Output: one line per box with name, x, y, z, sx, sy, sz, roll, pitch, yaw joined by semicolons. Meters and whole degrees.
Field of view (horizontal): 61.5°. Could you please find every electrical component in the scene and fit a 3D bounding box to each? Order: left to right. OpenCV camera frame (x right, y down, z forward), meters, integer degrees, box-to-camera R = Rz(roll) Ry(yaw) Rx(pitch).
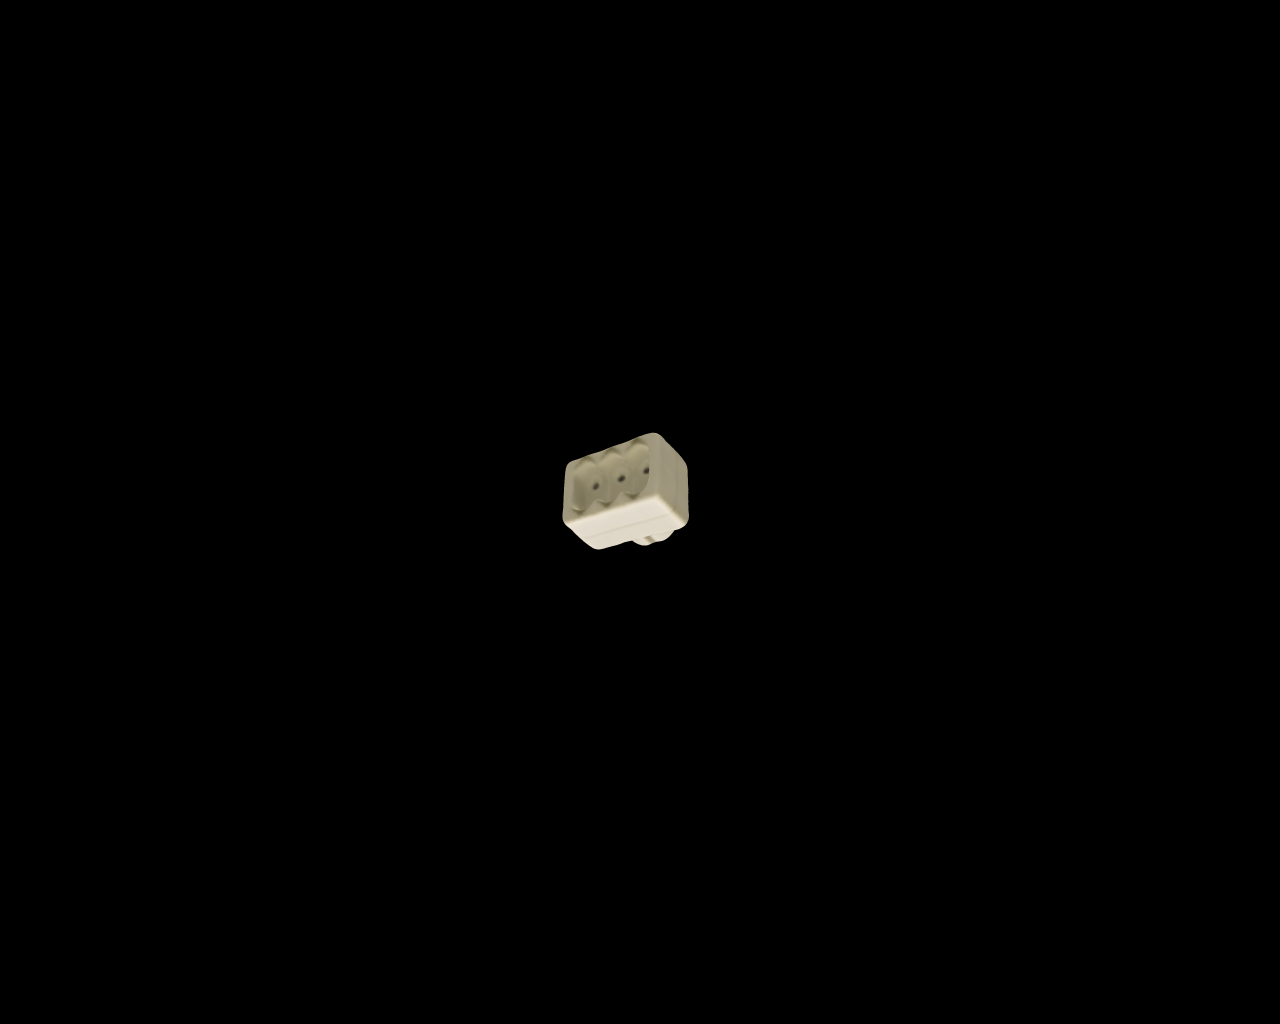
electrical component;0.001;-0.003;0.650;0.065;0.047;0.076;-17;-36;24
